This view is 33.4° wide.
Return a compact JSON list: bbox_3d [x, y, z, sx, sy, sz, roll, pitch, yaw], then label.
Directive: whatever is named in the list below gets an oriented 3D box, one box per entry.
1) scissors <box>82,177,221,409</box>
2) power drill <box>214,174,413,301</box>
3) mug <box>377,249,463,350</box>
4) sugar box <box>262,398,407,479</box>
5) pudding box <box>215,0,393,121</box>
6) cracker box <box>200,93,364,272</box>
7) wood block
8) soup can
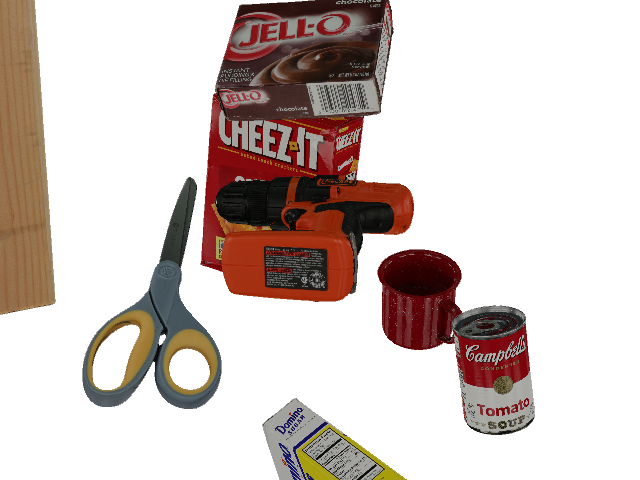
[{"bbox_3d":[-0.090,0.037,0.724,0.096,0.201,0.016,21,-41,8],"label":"scissors"},{"bbox_3d":[-0.022,-0.011,0.910,0.184,0.057,0.187,1,21,13],"label":"power drill"},{"bbox_3d":[0.118,0.074,1.198,0.093,0.081,0.117,-26,41,-31],"label":"mug"},{"bbox_3d":[0.030,0.207,0.851,0.048,0.093,0.176,-37,43,-28],"label":"sugar box"},{"bbox_3d":[-0.009,-0.127,0.744,0.113,0.090,0.039,1,-39,12],"label":"pudding box"},{"bbox_3d":[-0.048,-0.053,1.216,0.164,0.214,0.072,18,26,24],"label":"cracker box"},{"bbox_3d":[-0.211,-0.065,0.602,0.090,0.206,0.090,-11,27,-27],"label":"wood block"},{"bbox_3d":[0.162,0.121,0.995,0.068,0.102,0.068,-9,18,3],"label":"soup can"}]
